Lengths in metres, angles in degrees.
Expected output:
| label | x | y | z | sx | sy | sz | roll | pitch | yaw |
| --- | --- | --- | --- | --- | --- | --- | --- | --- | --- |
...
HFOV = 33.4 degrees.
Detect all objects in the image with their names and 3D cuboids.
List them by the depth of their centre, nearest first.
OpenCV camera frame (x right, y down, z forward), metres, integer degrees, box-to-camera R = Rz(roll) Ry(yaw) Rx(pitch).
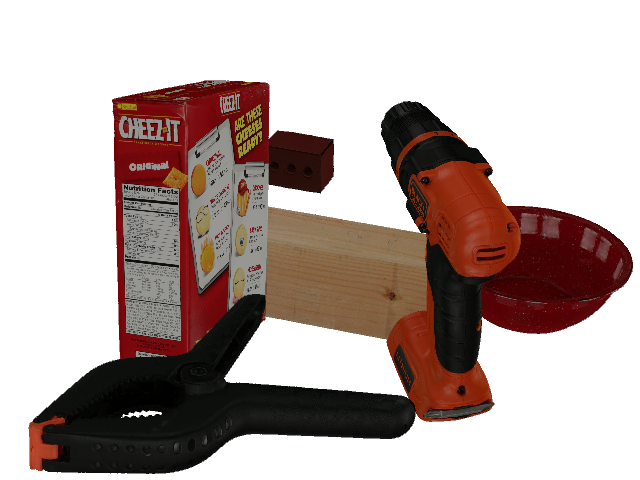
| label | x | y | z | sx | sy | sz | roll | pitch | yaw |
| --- | --- | --- | --- | --- | --- | --- | --- | --- | --- |
| clamp | -0.073 | 0.086 | 0.624 | 0.209 | 0.036 | 0.165 | -9 | 27 | -30 |
| power drill | 0.079 | 0.015 | 0.736 | 0.057 | 0.188 | 0.184 | -8 | 34 | -9 |
| cracker box | -0.102 | -0.016 | 0.867 | 0.072 | 0.214 | 0.164 | 5 | 14 | 18 |
| bowl | 0.174 | 0.030 | 0.893 | 0.162 | 0.055 | 0.162 | 1 | 29 | -1 |
| wood block | 0.028 | 0.036 | 1.091 | 0.206 | 0.091 | 0.090 | 10 | 22 | 10 |
| foam brick | -0.027 | -0.097 | 1.305 | 0.078 | 0.053 | 0.051 | 10 | 32 | 18 |
